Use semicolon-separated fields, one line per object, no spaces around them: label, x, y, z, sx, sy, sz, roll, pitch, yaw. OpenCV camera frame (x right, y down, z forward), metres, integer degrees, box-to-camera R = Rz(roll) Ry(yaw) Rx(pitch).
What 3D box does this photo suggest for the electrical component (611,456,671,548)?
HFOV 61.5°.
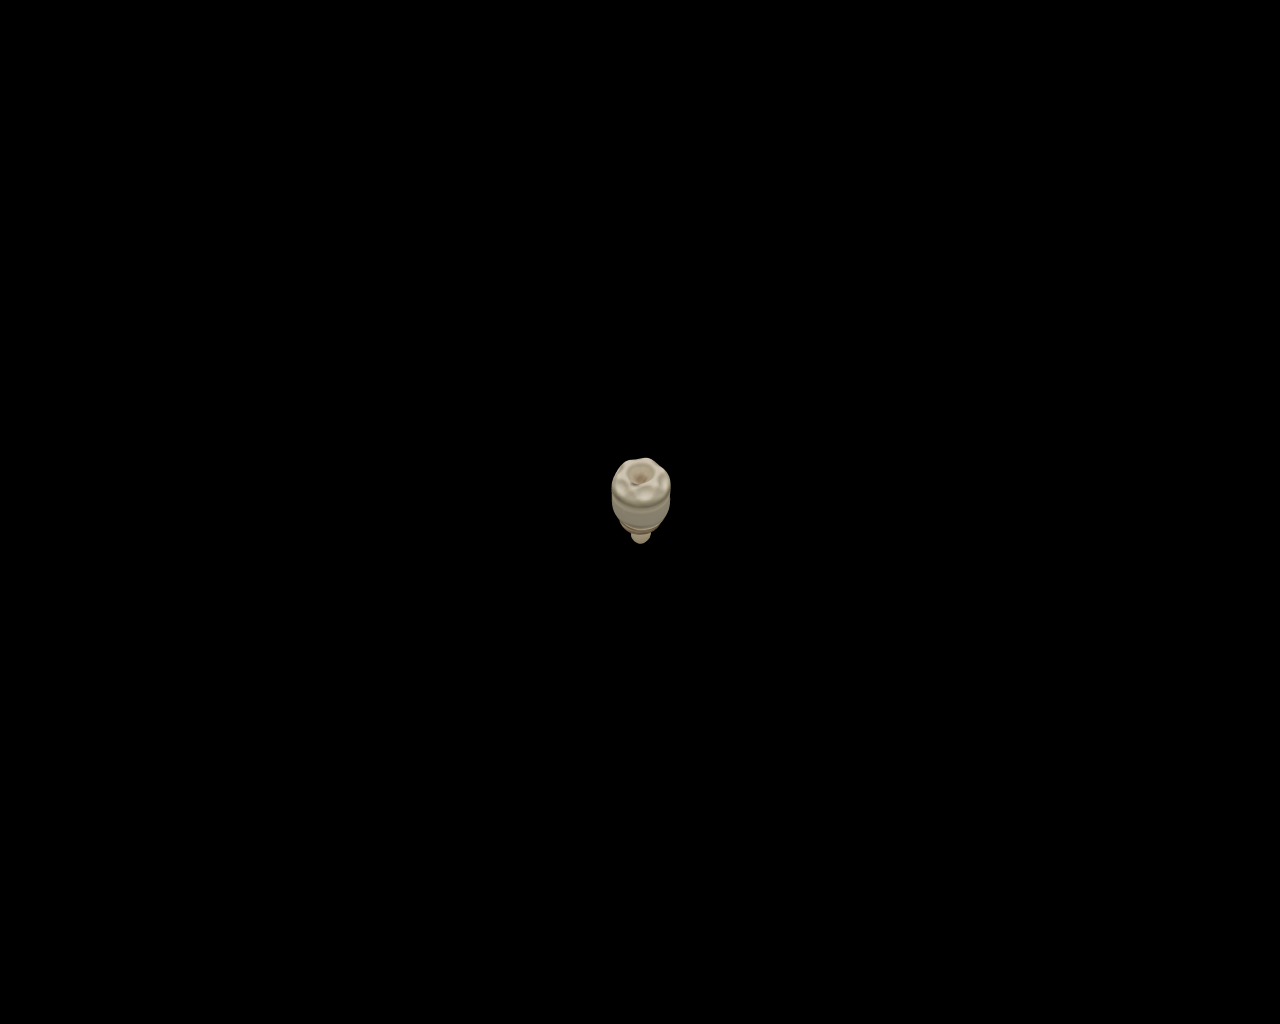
electrical component;0.001;-0.003;0.650;0.035;0.035;0.061;0;-44;0
